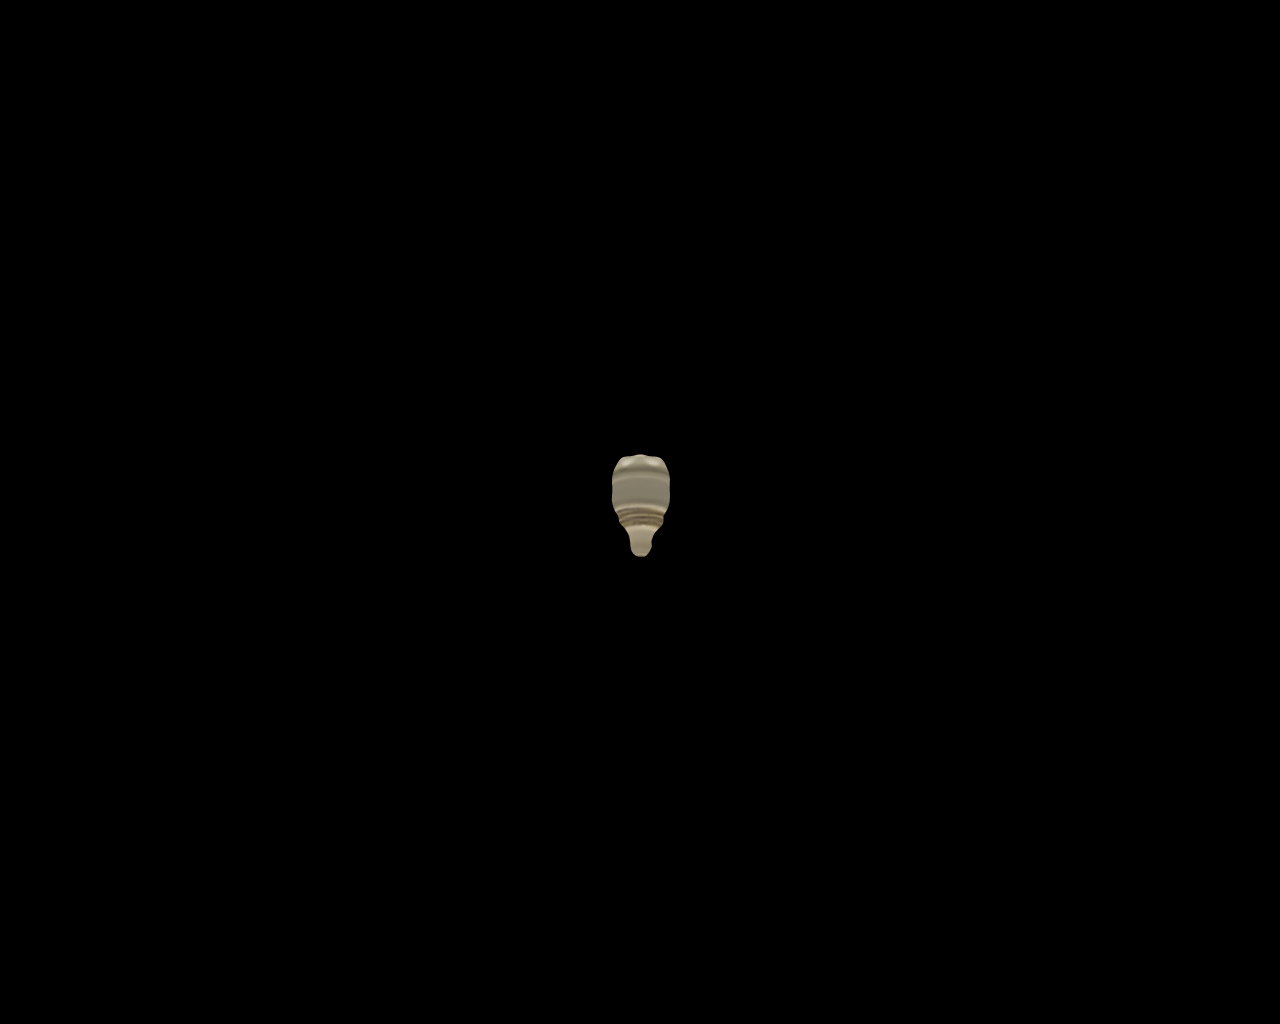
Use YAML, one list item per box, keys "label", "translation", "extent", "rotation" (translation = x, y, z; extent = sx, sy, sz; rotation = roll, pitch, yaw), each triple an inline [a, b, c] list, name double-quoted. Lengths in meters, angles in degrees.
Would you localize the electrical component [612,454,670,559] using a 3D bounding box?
- label: "electrical component"
  translation: [0.001, -0.003, 0.650]
  extent: [0.035, 0.061, 0.035]
  rotation: [0, -13, 0]
